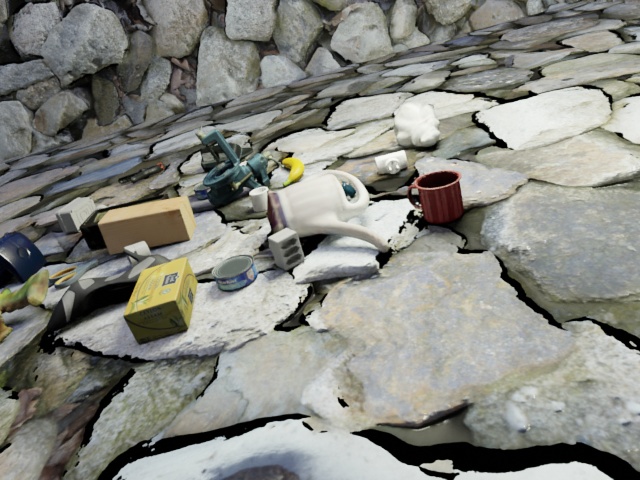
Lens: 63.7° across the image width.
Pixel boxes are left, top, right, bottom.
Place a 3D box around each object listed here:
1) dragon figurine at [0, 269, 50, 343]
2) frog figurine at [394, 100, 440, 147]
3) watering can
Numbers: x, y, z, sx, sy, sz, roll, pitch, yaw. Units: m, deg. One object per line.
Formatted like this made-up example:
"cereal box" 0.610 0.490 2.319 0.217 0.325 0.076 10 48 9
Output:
"dragon figurine" -0.744 0.185 1.046 0.416 0.119 0.245 -39 40 -24
"frog figurine" 0.270 -0.314 1.445 0.135 0.121 0.163 -41 23 29
"watering can" 0.003 -0.055 1.086 0.224 0.102 0.355 -18 34 -3
